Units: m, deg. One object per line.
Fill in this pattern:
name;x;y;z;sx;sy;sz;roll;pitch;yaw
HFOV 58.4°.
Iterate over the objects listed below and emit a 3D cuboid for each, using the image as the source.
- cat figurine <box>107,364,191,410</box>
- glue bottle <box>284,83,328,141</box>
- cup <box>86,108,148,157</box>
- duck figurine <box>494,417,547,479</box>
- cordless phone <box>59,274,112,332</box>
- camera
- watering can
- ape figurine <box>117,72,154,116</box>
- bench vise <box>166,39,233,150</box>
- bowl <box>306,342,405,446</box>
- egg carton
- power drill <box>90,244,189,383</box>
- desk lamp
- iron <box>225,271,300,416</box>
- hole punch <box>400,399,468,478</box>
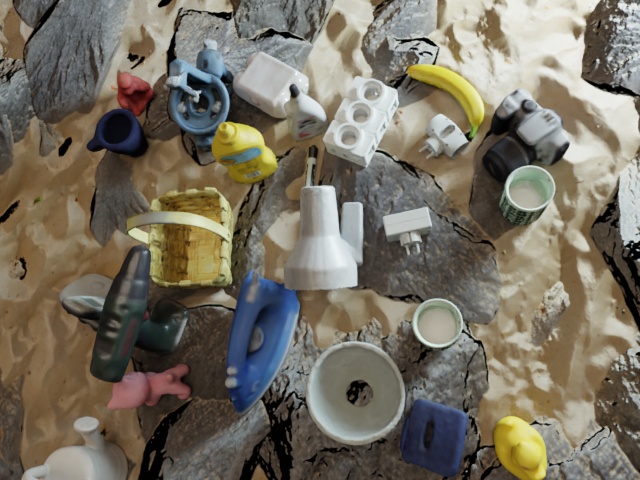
cat figurine;-0.309;0.262;1.020;0.127;0.118;0.067;-17;72;6
glue bottle;-0.034;-0.245;1.079;0.078;0.173;0.037;-23;72;4
cup;-0.409;-0.203;1.178;0.118;0.095;0.091;-31;71;1
duck figurine;0.319;0.331;0.901;0.077;0.086;0.104;-27;72;2
cordless phone;-0.425;0.109;1.048;0.147;0.185;0.094;24;80;16
camera;0.352;-0.182;1.027;0.137;0.101;0.143;-37;72;-1
watering can;-0.417;0.390;0.965;0.100;0.194;0.173;-8;74;9
ape figurine;-0.399;-0.319;1.210;0.077;0.092;0.076;-16;72;6
bench vise;-0.246;-0.305;1.110;0.121;0.220;0.207;-15;72;6
bowl;0.062;0.259;0.974;0.167;0.075;0.167;-3;74;10
egg carton;-0.101;-0.314;1.165;0.150;0.069;0.107;31;83;17
power drill;-0.314;0.136;1.008;0.075;0.209;0.230;15;78;15
desk lamp;0.009;0.004;0.981;0.117;0.214;0.203;-2;74;10
iron;-0.122;0.178;0.996;0.118;0.141;0.258;11;77;14
hole punch;0.183;0.320;0.926;0.101;0.091;0.109;12;77;14
